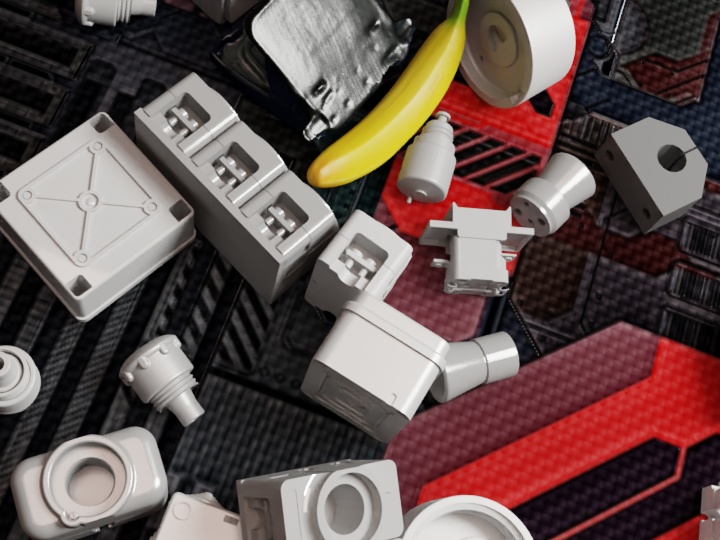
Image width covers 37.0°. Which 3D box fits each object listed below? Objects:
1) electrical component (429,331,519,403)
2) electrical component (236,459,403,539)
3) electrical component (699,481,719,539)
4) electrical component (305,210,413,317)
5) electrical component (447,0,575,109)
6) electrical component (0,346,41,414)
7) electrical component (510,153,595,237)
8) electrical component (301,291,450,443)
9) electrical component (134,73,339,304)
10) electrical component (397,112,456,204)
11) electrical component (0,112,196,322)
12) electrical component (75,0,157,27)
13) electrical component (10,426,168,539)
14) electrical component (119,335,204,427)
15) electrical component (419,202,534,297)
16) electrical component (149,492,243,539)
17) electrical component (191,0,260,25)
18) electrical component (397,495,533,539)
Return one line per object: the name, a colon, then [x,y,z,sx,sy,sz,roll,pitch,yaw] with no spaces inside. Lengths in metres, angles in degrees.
electrical component: [0.083,0.068,0.792,0.065,0.044,0.044,-13,72,-19]
electrical component: [-0.017,0.200,0.678,0.089,0.062,0.150,-3,84,-38]
electrical component: [0.275,0.178,0.773,0.048,0.055,0.066,13,68,-4]
electrical component: [0.000,0.000,0.776,0.050,0.089,0.055,35,68,4]
electrical component: [0.126,-0.190,0.862,0.060,0.108,0.108,-25,76,-23]
electrical component: [-0.240,0.071,0.725,0.043,0.062,0.043,3,69,-8]
electrical component: [0.151,-0.059,0.848,0.045,0.045,0.055,44,70,8]
electrical component: [0.009,0.068,0.740,0.078,0.113,0.057,32,71,3]
electrical component: [-0.090,-0.060,0.784,0.062,0.089,0.150,-41,81,-20]
electrical component: [0.056,-0.089,0.846,0.040,0.040,0.078,18,67,-2]
electrical component: [-0.193,-0.039,0.777,0.109,0.056,0.108,-40,80,-20]
electrical component: [-0.193,-0.214,0.850,0.062,0.048,0.048,6,69,-14]
electrical component: [-0.177,0.142,0.710,0.095,0.059,0.053,-16,73,-15]
electrical component: [-0.134,0.080,0.750,0.048,0.048,0.062,-36,86,-19]
electrical component: [0.088,-0.013,0.822,0.081,0.042,0.063,4,72,-7]
electrical component: [-0.099,0.202,0.707,0.100,0.048,0.099,21,67,-1]
electrical component: [-0.103,-0.248,0.848,0.061,0.096,0.062,43,69,6]
electrical component: [0.070,0.204,0.727,0.108,0.060,0.108,3,69,-8]
